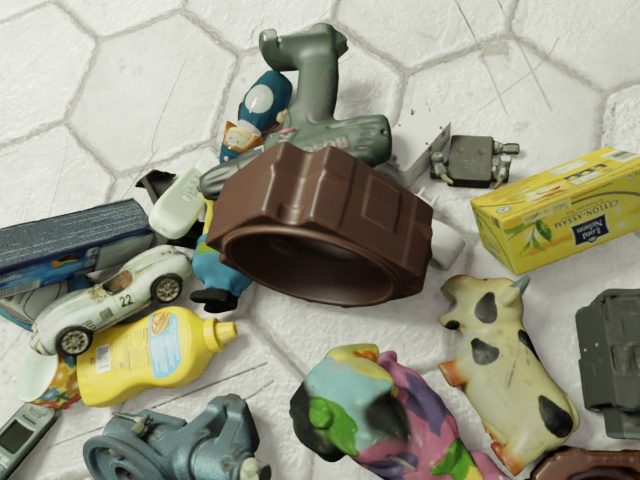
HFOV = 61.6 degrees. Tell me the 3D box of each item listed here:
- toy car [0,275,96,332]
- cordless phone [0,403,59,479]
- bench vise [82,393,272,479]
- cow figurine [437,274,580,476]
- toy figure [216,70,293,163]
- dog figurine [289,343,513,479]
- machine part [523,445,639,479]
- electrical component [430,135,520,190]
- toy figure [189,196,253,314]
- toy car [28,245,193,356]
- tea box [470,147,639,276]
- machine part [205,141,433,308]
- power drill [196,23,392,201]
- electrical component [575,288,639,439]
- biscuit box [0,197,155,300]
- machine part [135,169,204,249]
[{"bbox_3d":[-0.367,0.064,0.685,0.162,0.102,0.109,30,81,21],"label":"toy car"},{"bbox_3d":[-0.351,0.288,0.625,0.147,0.088,0.184,22,58,18],"label":"cordless phone"},{"bbox_3d":[-0.170,0.257,0.536,0.224,0.128,0.240,12,33,24],"label":"bench vise"},{"bbox_3d":[0.189,0.121,0.557,0.127,0.085,0.195,-30,71,-1],"label":"cow figurine"},{"bbox_3d":[-0.093,-0.156,0.728,0.064,0.057,0.154,22,79,40],"label":"toy figure"},{"bbox_3d":[0.093,0.204,0.501,0.219,0.191,0.108,41,98,32],"label":"dog figurine"},{"bbox_3d":[0.275,0.279,0.501,0.179,0.056,0.179,-3,72,10],"label":"machine part"},{"bbox_3d":[0.186,-0.093,0.652,0.102,0.045,0.078,11,76,15],"label":"electrical component"},{"bbox_3d":[-0.106,-0.001,0.665,0.089,0.082,0.180,7,66,-3],"label":"toy figure"},{"bbox_3d":[-0.250,0.070,0.647,0.202,0.056,0.074,-30,30,-23],"label":"toy car"},{"bbox_3d":[0.263,-0.034,0.579,0.170,0.098,0.068,-22,107,5],"label":"tea box"},{"bbox_3d":[-0.001,-0.002,0.559,0.201,0.201,0.087,-19,50,54],"label":"machine part"},{"bbox_3d":[-0.036,-0.152,0.642,0.232,0.086,0.207,-6,63,7],"label":"power drill"},{"bbox_3d":[0.293,0.122,0.519,0.058,0.114,0.134,-4,69,13],"label":"electrical component"},{"bbox_3d":[-0.306,0.008,0.650,0.202,0.059,0.063,-20,60,-44],"label":"biscuit box"},{"bbox_3d":[-0.198,-0.040,0.705,0.039,0.084,0.139,-51,53,25],"label":"machine part"}]
